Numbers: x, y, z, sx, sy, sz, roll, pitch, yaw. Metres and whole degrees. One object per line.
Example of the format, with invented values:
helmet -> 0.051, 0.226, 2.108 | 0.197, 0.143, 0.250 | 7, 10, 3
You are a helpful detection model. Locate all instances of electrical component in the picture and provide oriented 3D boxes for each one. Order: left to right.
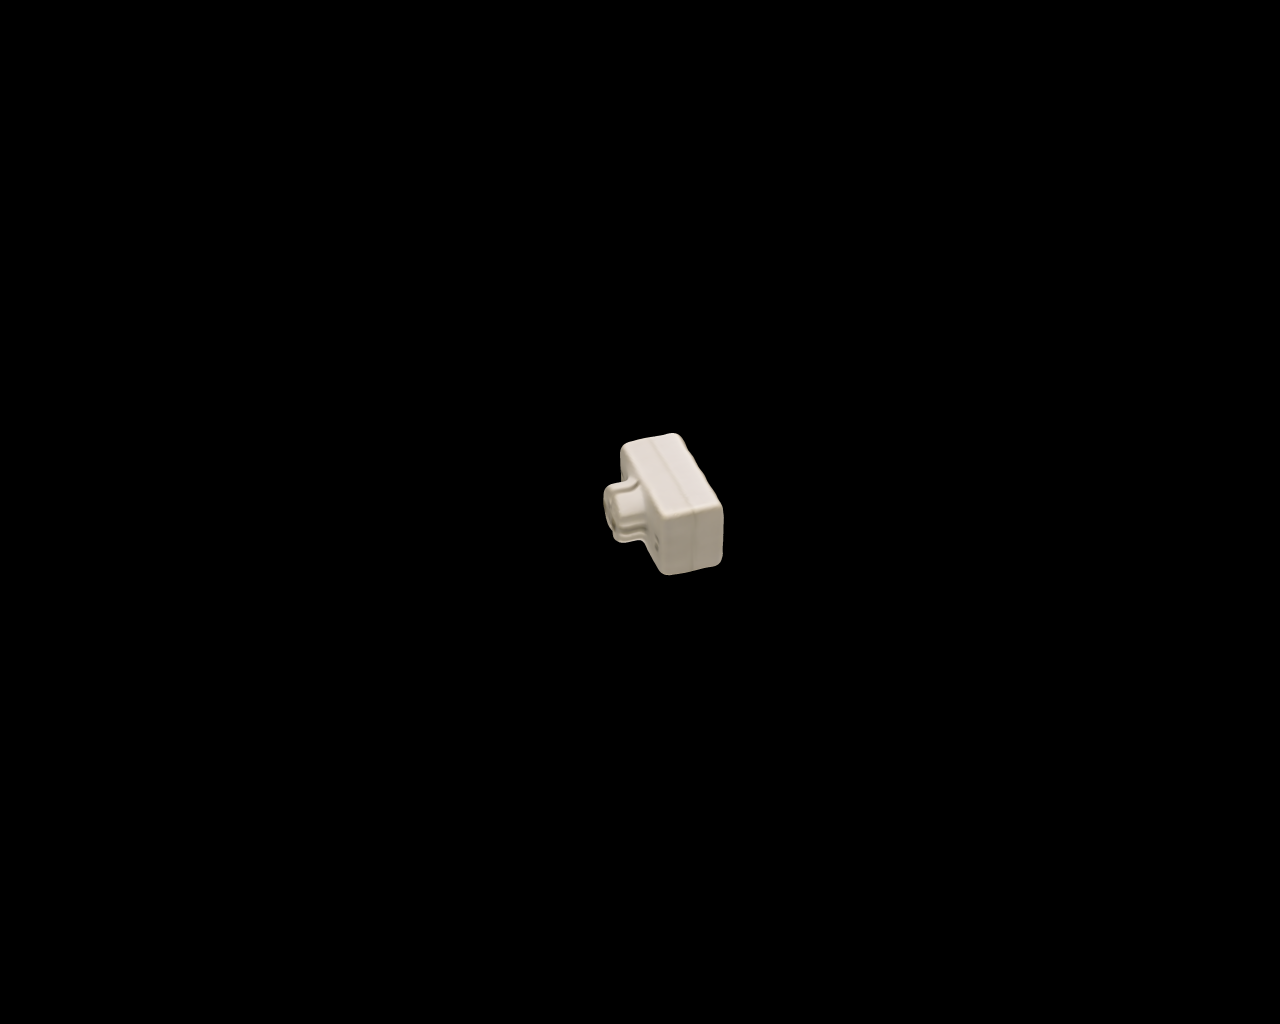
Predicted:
electrical component -> 0.001, -0.003, 0.650 | 0.076, 0.047, 0.083 | -11, 39, -14
